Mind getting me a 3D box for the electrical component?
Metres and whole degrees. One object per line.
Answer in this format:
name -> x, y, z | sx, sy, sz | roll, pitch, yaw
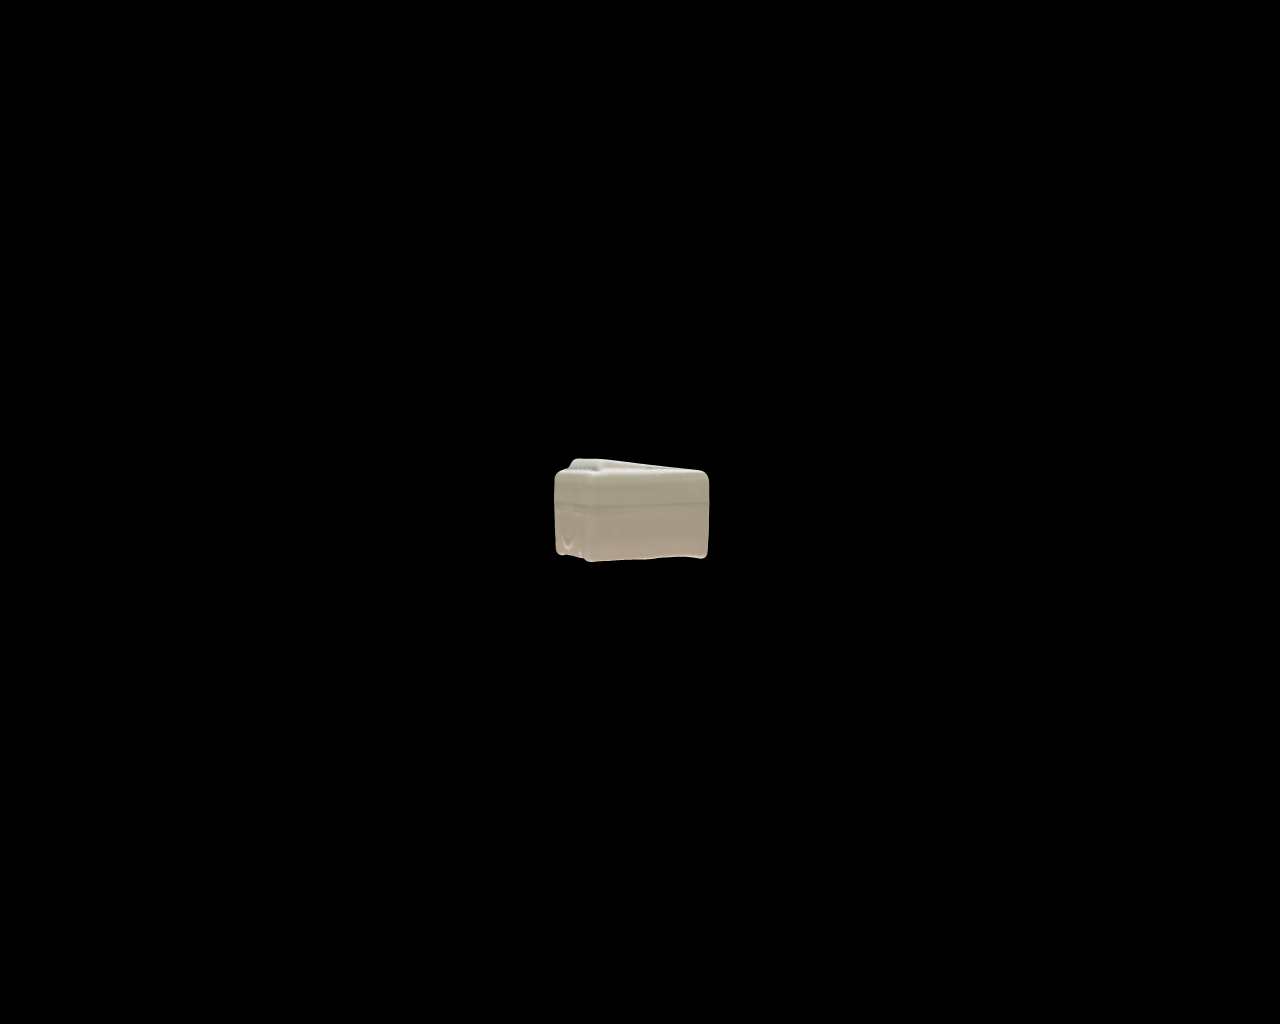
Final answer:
electrical component -> 0.001, -0.003, 0.650 | 0.096, 0.061, 0.061 | -2, 4, -23
